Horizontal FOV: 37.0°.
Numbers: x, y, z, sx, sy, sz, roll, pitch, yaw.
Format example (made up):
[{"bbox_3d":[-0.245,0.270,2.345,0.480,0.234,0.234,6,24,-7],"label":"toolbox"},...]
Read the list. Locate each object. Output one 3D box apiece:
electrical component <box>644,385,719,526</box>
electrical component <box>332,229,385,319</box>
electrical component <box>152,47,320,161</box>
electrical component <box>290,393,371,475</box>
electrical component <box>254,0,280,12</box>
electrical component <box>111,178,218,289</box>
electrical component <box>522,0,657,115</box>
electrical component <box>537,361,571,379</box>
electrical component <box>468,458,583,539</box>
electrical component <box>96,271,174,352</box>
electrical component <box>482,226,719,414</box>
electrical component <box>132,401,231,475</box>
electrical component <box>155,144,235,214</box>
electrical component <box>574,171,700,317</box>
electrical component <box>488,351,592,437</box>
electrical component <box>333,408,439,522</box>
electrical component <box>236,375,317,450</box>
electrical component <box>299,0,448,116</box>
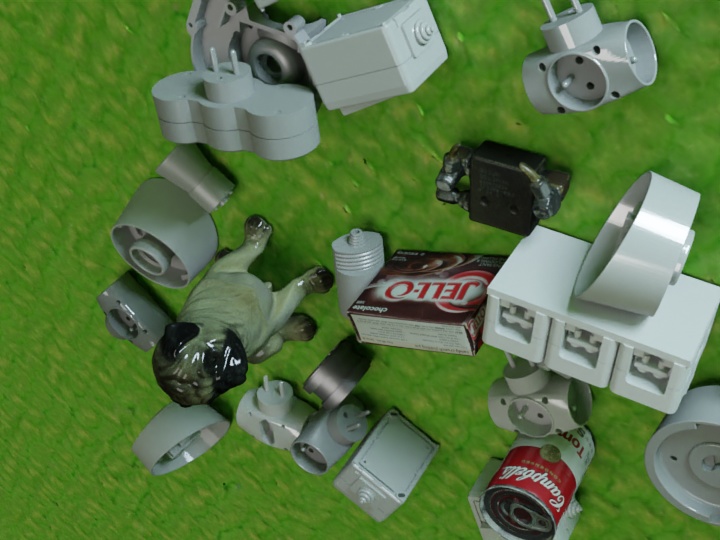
[{"bbox_3d":[0.281,0.138,0.827,0.108,0.060,0.108,19,133,22],"label":"electrical component"},{"bbox_3d":[0.000,0.000,0.927,0.043,0.043,0.081,15,132,25],"label":"electrical component"},{"bbox_3d":[-0.097,-0.132,0.809,0.138,0.052,0.073,13,130,27],"label":"electrical component"},{"bbox_3d":[-0.019,0.153,1.041,0.043,0.077,0.079,50,137,-10],"label":"electrical component"},{"bbox_3d":[-0.048,-0.231,0.759,0.096,0.061,0.061,-12,116,41],"label":"electrical component"},{"bbox_3d":[-0.189,-0.032,1.039,0.099,0.064,0.099,23,148,15],"label":"electrical component"},{"bbox_3d":[0.143,-0.148,0.704,0.077,0.044,0.079,-11,116,40],"label":"electrical component"},{"bbox_3d":[0.175,0.068,0.858,0.062,0.048,0.048,29,136,4],"label":"electrical component"},{"bbox_3d":[0.155,0.219,0.982,0.096,0.061,0.061,0,124,35],"label":"electrical component"},{"bbox_3d":[-0.246,0.050,1.143,0.077,0.044,0.079,49,137,-9],"label":"electrical component"},{"bbox_3d":[0.177,0.036,0.796,0.150,0.089,0.061,21,133,21],"label":"electrical component"},{"bbox_3d":[-0.199,0.182,1.183,0.064,0.099,0.099,42,138,8],"label":"electrical component"},{"bbox_3d":[-0.145,-0.083,0.966,0.065,0.044,0.044,43,138,-9],"label":"electrical component"},{"bbox_3d":[0.192,-0.018,0.738,0.064,0.099,0.099,21,134,12],"label":"electrical component"},{"bbox_3d":[0.144,0.096,0.902,0.077,0.044,0.079,-8,118,39],"label":"electrical component"},{"bbox_3d":[0.020,0.193,1.031,0.062,0.096,0.061,39,137,2],"label":"electrical component"},{"bbox_3d":[-0.085,0.140,1.103,0.077,0.043,0.079,17,132,24],"label":"electrical component"},{"bbox_3d":[0.017,-0.155,0.775,0.096,0.061,0.061,-5,121,38],"label":"electrical component"}]
